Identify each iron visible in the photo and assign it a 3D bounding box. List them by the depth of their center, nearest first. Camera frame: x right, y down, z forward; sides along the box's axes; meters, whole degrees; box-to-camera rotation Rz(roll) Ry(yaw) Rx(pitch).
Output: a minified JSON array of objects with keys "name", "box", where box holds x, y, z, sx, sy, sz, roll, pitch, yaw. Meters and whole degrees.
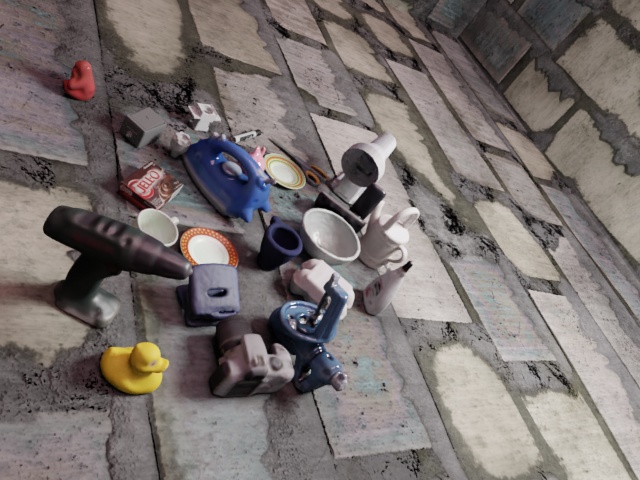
[{"name":"iron","box":[-0.212,-0.168,1.338,0.258,0.141,0.119,45,36,6]}]

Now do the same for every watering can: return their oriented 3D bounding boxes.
[{"name":"watering can","box":[0.178,-0.025,1.495,0.173,0.193,0.101,46,36,9]}]

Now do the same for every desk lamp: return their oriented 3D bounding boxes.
[{"name":"desk lamp","box":[0.122,-0.204,1.618,0.118,0.213,0.204,42,35,3]}]

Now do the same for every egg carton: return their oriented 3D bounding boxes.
[{"name":"egg carton","box":[0.007,0.114,1.297,0.150,0.069,0.107,41,35,0]}]

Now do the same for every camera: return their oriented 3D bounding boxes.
[{"name":"camera","box":[-0.129,0.204,1.050,0.144,0.100,0.136,8,47,-37]}]

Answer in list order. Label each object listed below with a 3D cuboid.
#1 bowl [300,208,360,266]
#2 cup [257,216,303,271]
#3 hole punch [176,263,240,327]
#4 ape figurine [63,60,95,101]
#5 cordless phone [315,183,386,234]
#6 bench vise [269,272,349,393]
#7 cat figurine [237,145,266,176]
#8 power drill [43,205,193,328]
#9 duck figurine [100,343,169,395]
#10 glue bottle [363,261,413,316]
[{"name":"bowl","box":[0.013,0.005,1.415,0.168,0.074,0.167,25,38,-21]},{"name":"cup","box":[-0.104,0.013,1.283,0.092,0.094,0.117,6,47,-38]},{"name":"hole punch","box":[-0.204,0.105,1.096,0.109,0.091,0.101,2,50,-41]},{"name":"ape figurine","box":[-0.541,-0.367,1.294,0.076,0.092,0.078,34,36,-8]},{"name":"cordless phone","box":[0.078,-0.102,1.494,0.148,0.184,0.094,35,36,-8]},{"name":"bench vise","box":[0.011,0.176,1.105,0.207,0.219,0.122,47,36,10]},{"name":"cat figurine","box":[-0.166,-0.190,1.424,0.067,0.117,0.128,35,36,-7]},{"name":"power drill","box":[-0.342,0.048,0.930,0.230,0.208,0.075,31,36,-13]},{"name":"duck figurine","box":[-0.294,0.195,0.922,0.105,0.086,0.077,28,37,-16]},{"name":"glue bottle","box":[0.165,0.104,1.363,0.037,0.173,0.078,17,41,-28]}]
